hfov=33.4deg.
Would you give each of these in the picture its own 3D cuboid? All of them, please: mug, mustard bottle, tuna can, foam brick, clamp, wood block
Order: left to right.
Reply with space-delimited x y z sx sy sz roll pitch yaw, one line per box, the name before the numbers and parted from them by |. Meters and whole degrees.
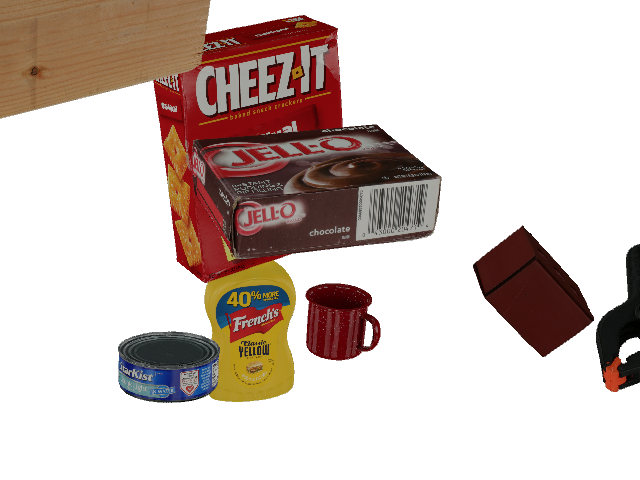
wood block | -0.198 -0.172 0.839 0.205 0.091 0.090 -21 52 -35
tuna can | -0.129 0.107 0.906 0.086 0.034 0.086 3 14 -1
mustard bottle | -0.074 0.075 1.131 0.096 0.192 0.058 -3 22 -14
mug | 0.033 0.118 1.487 0.117 0.081 0.093 17 24 29
foam brick | 0.164 0.040 0.824 0.051 0.078 0.053 -39 23 16
clamp | 0.298 0.067 0.975 0.171 0.039 0.120 -35 39 -26

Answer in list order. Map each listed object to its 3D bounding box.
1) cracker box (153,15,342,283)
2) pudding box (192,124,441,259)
cracker box | -0.060 -0.086 0.993 0.163 0.214 0.072 -18 29 -28
pudding box | -0.005 -0.029 0.571 0.113 0.039 0.090 -5 26 -19
